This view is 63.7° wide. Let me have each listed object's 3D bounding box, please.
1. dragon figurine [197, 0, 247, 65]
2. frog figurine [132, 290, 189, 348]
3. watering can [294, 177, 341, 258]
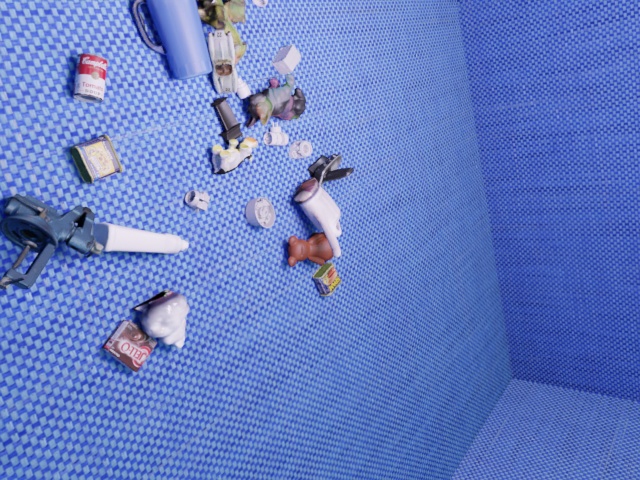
[{"bbox_3d":[-0.308,-0.733,1.543,0.246,0.122,0.405,-43,124,-61],"label":"dragon figurine"},{"bbox_3d":[-0.401,0.221,1.371,0.158,0.122,0.139,66,25,-10],"label":"frog figurine"},{"bbox_3d":[0.005,-0.090,1.780,0.222,0.103,0.354,50,15,-21],"label":"watering can"}]
